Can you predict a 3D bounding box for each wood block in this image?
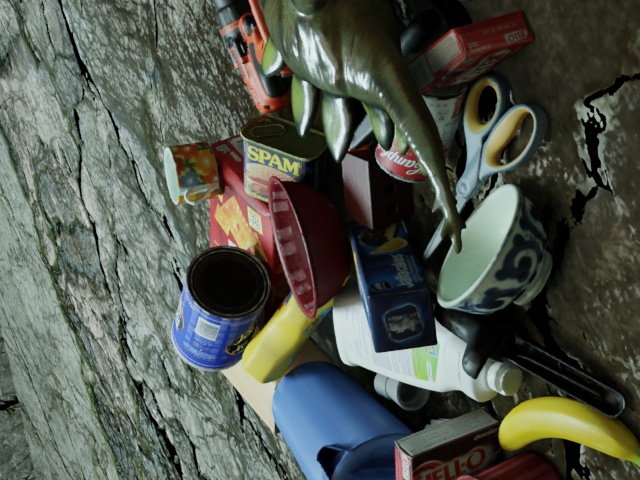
[{"bbox_3d":[-0.077,0.153,1.439,0.206,0.090,0.090,42,141,43],"label":"wood block"}]

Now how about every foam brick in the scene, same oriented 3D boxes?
[{"bbox_3d":[0.058,-0.058,1.095,0.051,0.052,0.078,29,133,52],"label":"foam brick"}]

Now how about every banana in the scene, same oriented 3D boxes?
[{"bbox_3d":[0.219,0.175,0.974,0.198,0.037,0.069,-3,105,62],"label":"banana"}]

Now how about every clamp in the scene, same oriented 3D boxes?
[{"bbox_3d":[0.169,0.093,0.955,0.036,0.164,0.210,-65,19,11],"label":"clamp"},{"bbox_3d":[0.060,-0.162,1.022,0.120,0.039,0.171,36,127,52],"label":"clamp"}]

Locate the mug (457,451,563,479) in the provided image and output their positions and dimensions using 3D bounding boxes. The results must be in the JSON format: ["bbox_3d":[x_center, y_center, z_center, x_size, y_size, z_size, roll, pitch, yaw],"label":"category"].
[{"bbox_3d":[0.183,0.261,1.045,0.093,0.081,0.117,65,152,10],"label":"mug"}]

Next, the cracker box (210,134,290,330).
[{"bbox_3d":[-0.078,-0.004,1.358,0.164,0.072,0.214,47,145,38],"label":"cracker box"}]

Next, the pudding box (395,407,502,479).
[{"bbox_3d":[0.131,0.230,1.086,0.039,0.113,0.090,38,139,51],"label":"pudding box"}]

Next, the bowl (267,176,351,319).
[{"bbox_3d":[-0.008,0.001,1.164,0.162,0.055,0.162,164,90,-78],"label":"bowl"}]

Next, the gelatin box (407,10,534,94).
[{"bbox_3d":[0.123,-0.154,0.892,0.089,0.073,0.030,-30,80,62],"label":"gelatin box"}]

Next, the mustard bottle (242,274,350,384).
[{"bbox_3d":[-0.020,0.083,1.271,0.058,0.096,0.192,39,120,5],"label":"mustard bottle"}]

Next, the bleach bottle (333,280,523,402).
[{"bbox_3d":[0.111,0.115,1.105,0.251,0.068,0.102,20,126,53],"label":"bleach bottle"}]

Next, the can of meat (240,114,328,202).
[{"bbox_3d":[-0.040,-0.086,1.225,0.102,0.057,0.084,21,134,21],"label":"can of meat"}]

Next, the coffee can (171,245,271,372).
[{"bbox_3d":[-0.124,0.086,1.316,0.103,0.102,0.140,58,151,22],"label":"coffee can"}]

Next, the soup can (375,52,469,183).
[{"bbox_3d":[0.093,-0.112,0.980,0.069,0.068,0.102,51,146,33],"label":"soup can"}]

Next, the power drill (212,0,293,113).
[{"bbox_3d":[-0.064,-0.236,1.164,0.184,0.057,0.188,65,167,-6],"label":"power drill"}]

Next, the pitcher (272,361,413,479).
[{"bbox_3d":[0.037,0.238,1.237,0.243,0.144,0.149,-140,36,-64],"label":"pitcher"}]

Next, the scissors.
[{"bbox_3d":[0.129,-0.068,0.958,0.202,0.016,0.096,-47,57,46],"label":"scissors"}]
